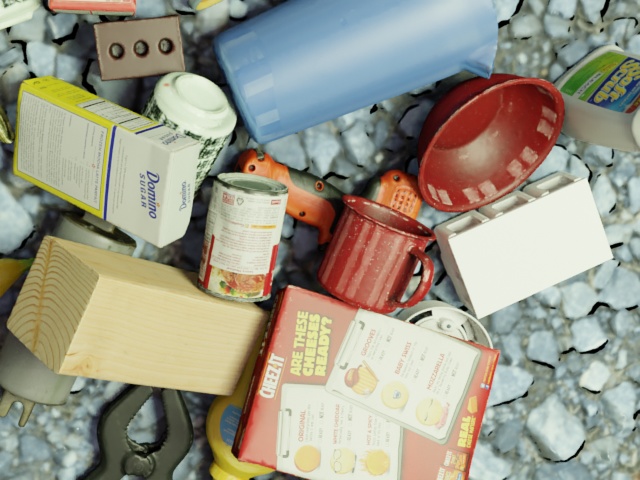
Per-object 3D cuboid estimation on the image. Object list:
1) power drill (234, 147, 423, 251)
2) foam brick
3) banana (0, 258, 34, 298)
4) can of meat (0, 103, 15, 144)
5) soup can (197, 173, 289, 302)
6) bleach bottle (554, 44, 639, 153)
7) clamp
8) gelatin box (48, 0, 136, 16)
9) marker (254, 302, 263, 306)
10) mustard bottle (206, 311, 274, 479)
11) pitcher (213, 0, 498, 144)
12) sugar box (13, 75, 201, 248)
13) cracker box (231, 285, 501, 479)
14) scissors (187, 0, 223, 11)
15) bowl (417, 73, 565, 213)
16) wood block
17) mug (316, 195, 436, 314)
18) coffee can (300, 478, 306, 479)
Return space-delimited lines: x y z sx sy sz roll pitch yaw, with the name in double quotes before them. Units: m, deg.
"power drill" -0.007 0.001 1.035 0.187 0.057 0.184 17 99 -15
"foam brick" -0.163 -0.175 0.969 0.078 0.051 0.053 -8 104 -9
"banana" -0.328 0.095 1.004 0.069 0.037 0.198 25 97 -14
"can of meat" -0.333 -0.118 0.948 0.084 0.057 0.102 -24 105 -3
"soup can" -0.069 -0.003 0.956 0.068 0.068 0.102 8 104 -12
"bleach bottle" 0.295 -0.123 0.961 0.102 0.251 0.068 -38 106 -1
"clamp" -0.172 0.226 1.061 0.164 0.036 0.210 20 98 -14
"gelatin box" -0.198 -0.214 0.934 0.073 0.089 0.030 0 100 -11
"marker" -0.095 0.093 1.056 0.020 0.020 0.121 40 93 -16
"mustard bottle" -0.058 0.173 1.060 0.096 0.058 0.192 27 96 -15
"pitcher" 0.027 -0.190 0.971 0.243 0.149 0.145 -23 120 -2
"sugar box" -0.188 -0.071 0.930 0.176 0.048 0.093 24 120 22
"cracker box" 0.042 0.150 0.993 0.213 0.072 0.164 17 81 -10
"scissors" -0.043 -0.257 0.976 0.201 0.096 0.016 -29 91 -27
"bowl" 0.151 -0.103 1.018 0.162 0.055 0.162 -21 142 -17
"wood block" -0.157 0.072 0.951 0.205 0.090 0.091 18 100 -49
"mug" 0.055 0.020 0.965 0.093 0.117 0.081 8 109 -49
"coffee can" 0.057 0.259 1.077 0.140 0.103 0.103 -11 104 -8
